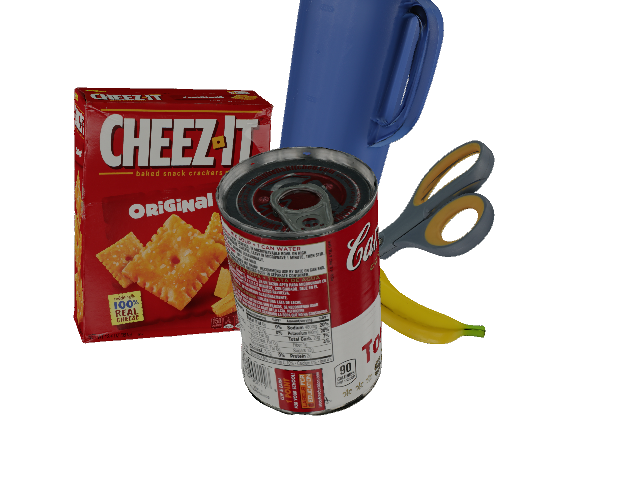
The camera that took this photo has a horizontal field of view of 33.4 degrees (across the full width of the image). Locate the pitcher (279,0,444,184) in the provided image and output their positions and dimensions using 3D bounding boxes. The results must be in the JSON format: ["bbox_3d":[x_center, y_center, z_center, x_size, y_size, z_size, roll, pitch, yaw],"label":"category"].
[{"bbox_3d":[0.033,-0.154,1.093,0.145,0.243,0.149,11,17,-2],"label":"pitcher"}]

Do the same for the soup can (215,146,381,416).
[{"bbox_3d":[-0.007,0.019,0.473,0.068,0.102,0.068,-3,35,2],"label":"soup can"}]

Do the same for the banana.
[{"bbox_3d":[0.086,0.069,1.143,0.069,0.037,0.198,4,18,-38],"label":"banana"}]

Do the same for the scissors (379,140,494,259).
[{"bbox_3d":[0.057,0.010,0.784,0.016,0.202,0.096,31,24,-32],"label":"scissors"}]

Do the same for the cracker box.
[{"bbox_3d":[-0.132,-0.022,0.940,0.164,0.214,0.072,-2,19,-20],"label":"cracker box"}]
